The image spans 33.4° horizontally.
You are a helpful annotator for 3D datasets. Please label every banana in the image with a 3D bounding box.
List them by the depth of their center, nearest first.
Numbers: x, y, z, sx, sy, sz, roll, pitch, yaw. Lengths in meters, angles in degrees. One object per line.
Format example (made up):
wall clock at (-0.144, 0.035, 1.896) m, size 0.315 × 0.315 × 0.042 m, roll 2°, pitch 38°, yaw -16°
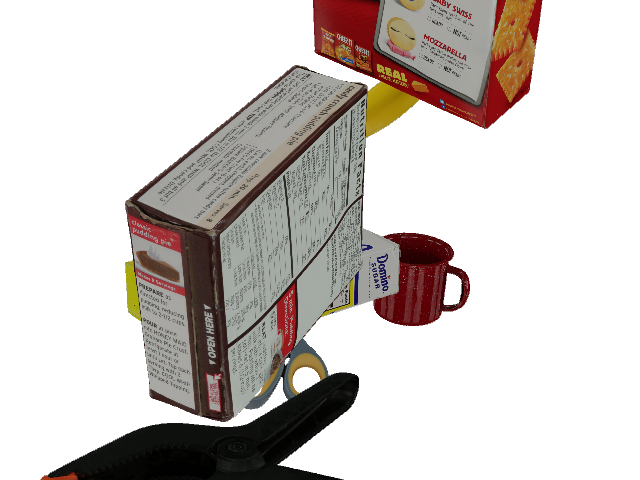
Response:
banana at (0.069, -0.140, 0.957) m, size 0.070 × 0.037 × 0.197 m, roll -17°, pitch 26°, yaw 41°

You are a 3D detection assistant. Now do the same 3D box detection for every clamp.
clamp at (-0.043, 0.121, 0.577) m, size 0.209 × 0.036 × 0.165 m, roll -1°, pitch 20°, yaw -13°

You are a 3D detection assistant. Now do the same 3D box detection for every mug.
mug at (0.115, 0.048, 1.230) m, size 0.117 × 0.081 × 0.093 m, roll 12°, pitch 25°, yaw 19°

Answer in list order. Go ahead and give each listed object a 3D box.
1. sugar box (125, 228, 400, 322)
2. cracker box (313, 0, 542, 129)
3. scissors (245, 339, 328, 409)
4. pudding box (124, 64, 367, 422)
sugar box at (-0.038, 0.026, 0.755) m, size 0.175 × 0.048 × 0.093 m, roll -18°, pitch 28°, yaw -35°
cracker box at (0.075, -0.206, 0.749) m, size 0.164 × 0.214 × 0.072 m, roll 29°, pitch 51°, yaw 28°
scissors at (-0.015, 0.085, 1.024) m, size 0.096 × 0.201 × 0.016 m, roll 18°, pitch -39°, yaw 16°
pudding box at (-0.022, -0.001, 0.400) m, size 0.039 × 0.090 × 0.113 m, roll 16°, pitch 39°, yaw 22°
